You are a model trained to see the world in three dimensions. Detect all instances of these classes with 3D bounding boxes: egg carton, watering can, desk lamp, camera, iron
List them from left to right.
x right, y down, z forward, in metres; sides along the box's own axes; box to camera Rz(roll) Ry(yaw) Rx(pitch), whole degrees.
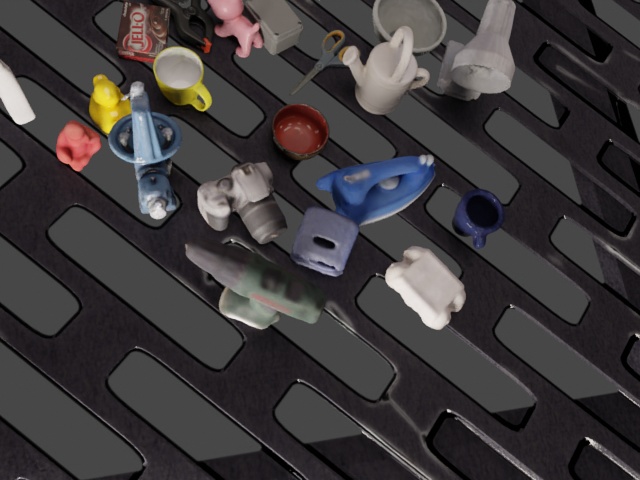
[{"bbox_3d":[-0.129,-0.060,1.027,0.143,0.100,0.137,-28,80,-20],"label":"camera"},{"bbox_3d":[0.133,-0.339,1.130,0.173,0.194,0.101,-14,75,-17],"label":"watering can"},{"bbox_3d":[0.131,-0.120,1.085,0.259,0.141,0.118,-19,77,-18],"label":"iron"},{"bbox_3d":[0.198,0.087,1.070,0.150,0.069,0.107,46,68,5],"label":"egg carton"},{"bbox_3d":[0.324,-0.377,1.175,0.118,0.213,0.203,17,69,-6],"label":"desk lamp"}]

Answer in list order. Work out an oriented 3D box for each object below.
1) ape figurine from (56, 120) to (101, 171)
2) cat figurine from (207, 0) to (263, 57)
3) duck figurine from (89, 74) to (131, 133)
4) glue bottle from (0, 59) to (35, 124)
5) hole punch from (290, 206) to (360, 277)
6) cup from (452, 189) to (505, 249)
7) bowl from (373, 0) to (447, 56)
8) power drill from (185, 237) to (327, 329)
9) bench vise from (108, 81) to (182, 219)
[{"bbox_3d":[-0.426,-0.176,1.003,0.078,0.092,0.076,-16,76,-17],"label":"ape figurine"},{"bbox_3d":[-0.168,-0.448,1.139,0.128,0.117,0.067,41,68,3],"label":"cat figurine"},{"bbox_3d":[-0.383,-0.251,1.041,0.078,0.086,0.104,-23,78,-19],"label":"duck figurine"},{"bbox_3d":[-0.533,-0.268,0.966,0.037,0.173,0.078,-34,82,-20],"label":"glue bottle"},{"bbox_3d":[0.010,0.004,1.043,0.109,0.091,0.101,20,69,-6],"label":"hole punch"},{"bbox_3d":[0.299,-0.030,1.118,0.092,0.095,0.118,9,70,-10],"label":"cup"},{"bbox_3d":[0.185,-0.461,1.247,0.167,0.074,0.167,4,71,-11],"label":"bowl"},{"bbox_3d":[-0.109,0.079,0.927,0.230,0.208,0.076,22,69,-5],"label":"power drill"},{"bbox_3d":[-0.276,-0.151,0.960,0.122,0.219,0.207,-28,80,-19],"label":"bench vise"}]
